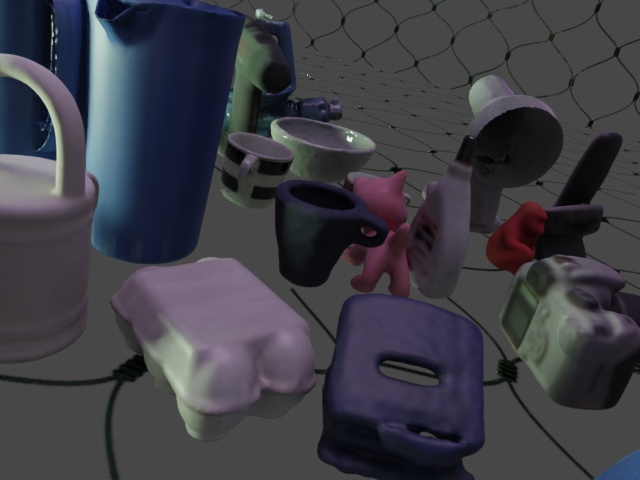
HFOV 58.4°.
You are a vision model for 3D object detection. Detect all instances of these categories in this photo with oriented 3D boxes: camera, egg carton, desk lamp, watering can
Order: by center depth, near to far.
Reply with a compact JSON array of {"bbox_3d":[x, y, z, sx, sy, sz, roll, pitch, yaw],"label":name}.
[{"bbox_3d":[-0.204,-0.020,0.376,0.101,0.194,0.172,9,24,-11],"label":"watering can"},{"bbox_3d":[-0.075,0.069,0.405,0.107,0.069,0.149,-8,32,-41],"label":"egg carton"},{"bbox_3d":[0.260,0.077,0.534,0.137,0.101,0.143,10,24,-9],"label":"camera"},{"bbox_3d":[0.235,-0.118,0.818,0.118,0.213,0.203,10,24,-10],"label":"desk lamp"}]

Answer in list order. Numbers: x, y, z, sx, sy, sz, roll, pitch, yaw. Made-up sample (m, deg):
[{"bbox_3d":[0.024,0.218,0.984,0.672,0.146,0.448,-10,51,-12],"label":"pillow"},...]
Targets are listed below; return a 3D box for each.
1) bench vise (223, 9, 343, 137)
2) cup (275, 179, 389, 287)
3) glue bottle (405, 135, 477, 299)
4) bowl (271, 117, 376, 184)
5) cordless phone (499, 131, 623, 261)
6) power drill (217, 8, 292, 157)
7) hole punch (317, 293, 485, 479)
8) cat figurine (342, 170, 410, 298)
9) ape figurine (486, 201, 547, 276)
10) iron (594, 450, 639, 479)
[{"bbox_3d":[-0.063,-0.269,0.983,0.208,0.220,0.121,3,26,-24],"label":"bench vise"},{"bbox_3d":[0.005,0.002,0.568,0.117,0.095,0.092,20,24,15],"label":"cup"},{"bbox_3d":[0.132,-0.028,0.608,0.037,0.173,0.078,0,27,-29],"label":"glue bottle"},{"bbox_3d":[0.000,-0.134,0.897,0.167,0.075,0.167,12,23,-5],"label":"bowl"},{"bbox_3d":[0.341,-0.066,0.797,0.148,0.185,0.093,-7,31,-39],"label":"cordless phone"},{"bbox_3d":[-0.123,-0.243,0.906,0.076,0.208,0.228,-2,28,-32],"label":"power drill"},{"bbox_3d":[0.058,0.099,0.384,0.108,0.091,0.101,13,23,-2],"label":"hole punch"},{"bbox_3d":[0.068,-0.017,0.618,0.067,0.118,0.127,7,24,-15],"label":"cat figurine"},{"bbox_3d":[0.257,-0.004,0.728,0.078,0.092,0.075,-12,34,-45],"label":"ape figurine"},{"bbox_3d":[0.175,0.147,0.279,0.118,0.141,0.259,25,26,24],"label":"iron"}]
